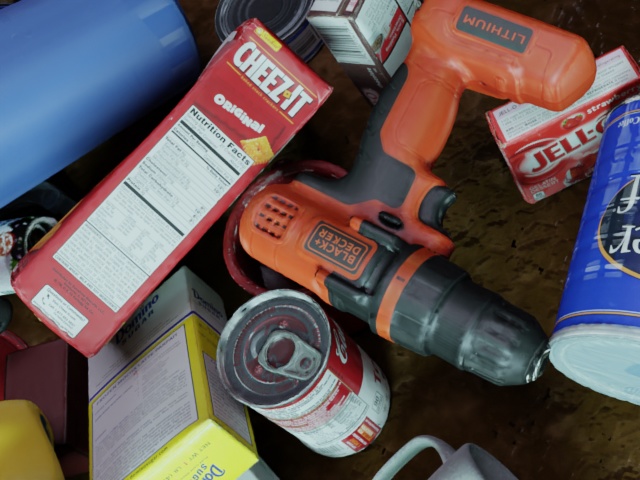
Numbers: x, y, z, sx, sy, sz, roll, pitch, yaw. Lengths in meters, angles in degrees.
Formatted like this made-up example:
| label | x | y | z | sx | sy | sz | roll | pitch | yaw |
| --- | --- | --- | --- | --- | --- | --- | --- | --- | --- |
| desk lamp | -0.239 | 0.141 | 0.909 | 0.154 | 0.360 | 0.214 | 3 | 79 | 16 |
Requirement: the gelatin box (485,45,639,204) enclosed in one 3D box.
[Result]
| label | x | y | z | sx | sy | sz | roll | pitch | yaw |
| --- | --- | --- | --- | --- | --- | --- | --- | --- | --- |
| gelatin box | 0.151 | -0.066 | 0.633 | 0.089 | 0.073 | 0.030 | -27 | 56 | 10 |

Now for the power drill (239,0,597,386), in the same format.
| label | x | y | z | sx | sy | sz | roll | pitch | yaw |
| --- | --- | --- | --- | --- | --- | --- | --- | --- | --- |
| power drill | 0.071 | -0.033 | 0.571 | 0.185 | 0.057 | 0.187 | 28 | 77 | 24 |

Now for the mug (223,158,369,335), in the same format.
| label | x | y | z | sx | sy | sz | roll | pitch | yaw |
| --- | --- | --- | --- | --- | --- | --- | --- | --- | --- |
| mug | -0.004 | 0.001 | 0.667 | 0.093 | 0.081 | 0.117 | -28 | 56 | 9 |

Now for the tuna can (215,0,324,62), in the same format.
| label | x | y | z | sx | sy | sz | roll | pitch | yaw |
| --- | --- | --- | --- | --- | --- | --- | --- | --- | --- |
| tuna can | -0.036 | -0.167 | 0.804 | 0.086 | 0.033 | 0.086 | -11 | 60 | 20 |

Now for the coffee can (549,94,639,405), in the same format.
| label | x | y | z | sx | sy | sz | roll | pitch | yaw |
| --- | --- | --- | --- | --- | --- | --- | --- | --- | --- |
| coffee can | 0.185 | 0.007 | 0.559 | 0.103 | 0.102 | 0.140 | 7 | 67 | 29 |

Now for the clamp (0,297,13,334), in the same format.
| label | x | y | z | sx | sy | sz | roll | pitch | yaw |
| --- | --- | --- | --- | --- | --- | --- | --- | --- | --- |
| clamp | -0.269 | 0.095 | 0.700 | 0.120 | 0.039 | 0.171 | 4 | 70 | 40 |

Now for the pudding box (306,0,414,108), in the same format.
| label | x | y | z | sx | sy | sz | roll | pitch | yaw |
| --- | --- | --- | --- | --- | --- | --- | --- | --- | --- |
| pudding box | 0.047 | -0.147 | 0.704 | 0.039 | 0.113 | 0.090 | 14 | 69 | 34 |

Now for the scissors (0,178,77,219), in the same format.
| label | x | y | z | sx | sy | sz | roll | pitch | yaw |
| --- | --- | --- | --- | --- | --- | --- | --- | --- | --- |
| scissors | -0.221 | -0.021 | 0.826 | 0.096 | 0.016 | 0.202 | -47 | 60 | 7 |

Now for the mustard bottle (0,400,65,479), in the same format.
| label | x | y | z | sx | sy | sz | roll | pitch | yaw |
| --- | --- | --- | --- | --- | --- | --- | --- | --- | --- |
| mustard bottle | -0.169 | 0.145 | 0.596 | 0.058 | 0.096 | 0.192 | -8 | 25 | -21 |

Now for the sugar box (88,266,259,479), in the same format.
| label | x | y | z | sx | sy | sz | roll | pitch | yaw |
| --- | --- | --- | --- | --- | --- | --- | --- | --- | --- |
| sugar box | -0.093 | 0.095 | 0.636 | 0.093 | 0.048 | 0.176 | -40 | 25 | 10 |

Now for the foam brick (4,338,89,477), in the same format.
| label | x | y | z | sx | sy | sz | roll | pitch | yaw |
| --- | --- | --- | --- | --- | --- | --- | --- | --- | --- |
| foam brick | -0.175 | 0.112 | 0.707 | 0.051 | 0.053 | 0.078 | -17 | 57 | 17 |

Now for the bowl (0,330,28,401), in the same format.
| label | x | y | z | sx | sy | sz | roll | pitch | yaw |
| --- | --- | --- | --- | --- | --- | --- | --- | --- | --- |
| bowl | -0.276 | 0.125 | 0.749 | 0.162 | 0.055 | 0.162 | -12 | 59 | 20 |

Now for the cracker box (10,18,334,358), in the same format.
| label | x | y | z | sx | sy | sz | roll | pitch | yaw |
| --- | --- | --- | --- | --- | --- | --- | --- | --- | --- |
| cracker box | -0.098 | -0.035 | 0.685 | 0.213 | 0.072 | 0.164 | -48 | 9 | -4 |

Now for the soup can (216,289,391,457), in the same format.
| label | x | y | z | sx | sy | sz | roll | pitch | yaw |
| --- | --- | --- | --- | --- | --- | --- | --- | --- | --- |
| soup can | -0.006 | 0.079 | 0.612 | 0.069 | 0.102 | 0.068 | -12 | 59 | 20 |

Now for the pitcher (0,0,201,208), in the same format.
| label | x | y | z | sx | sy | sz | roll | pitch | yaw |
| --- | --- | --- | --- | --- | --- | --- | --- | --- | --- |
| pitcher | -0.219 | -0.114 | 0.778 | 0.242 | 0.149 | 0.145 | -32 | 12 | -15 |
